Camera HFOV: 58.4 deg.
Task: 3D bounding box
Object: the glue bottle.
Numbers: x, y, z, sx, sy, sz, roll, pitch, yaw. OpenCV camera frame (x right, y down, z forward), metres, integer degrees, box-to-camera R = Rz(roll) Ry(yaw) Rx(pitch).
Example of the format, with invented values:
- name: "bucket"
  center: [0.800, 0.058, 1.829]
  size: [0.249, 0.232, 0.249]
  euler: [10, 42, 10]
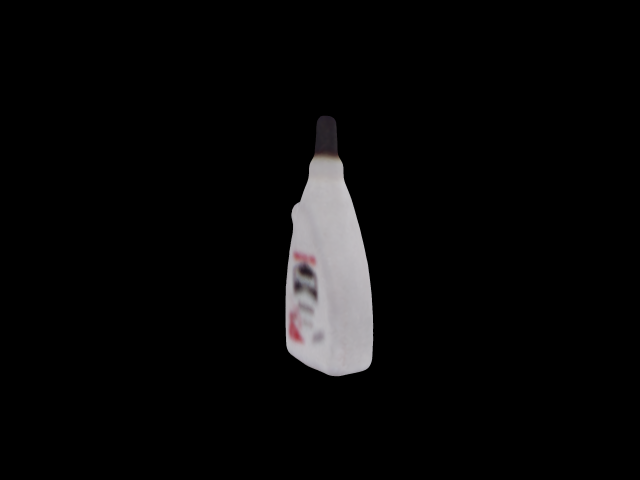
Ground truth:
- name: "glue bottle"
  center: [0.004, 0.001, 0.400]
  size: [0.037, 0.173, 0.077]
  euler: [-3, 6, -33]
